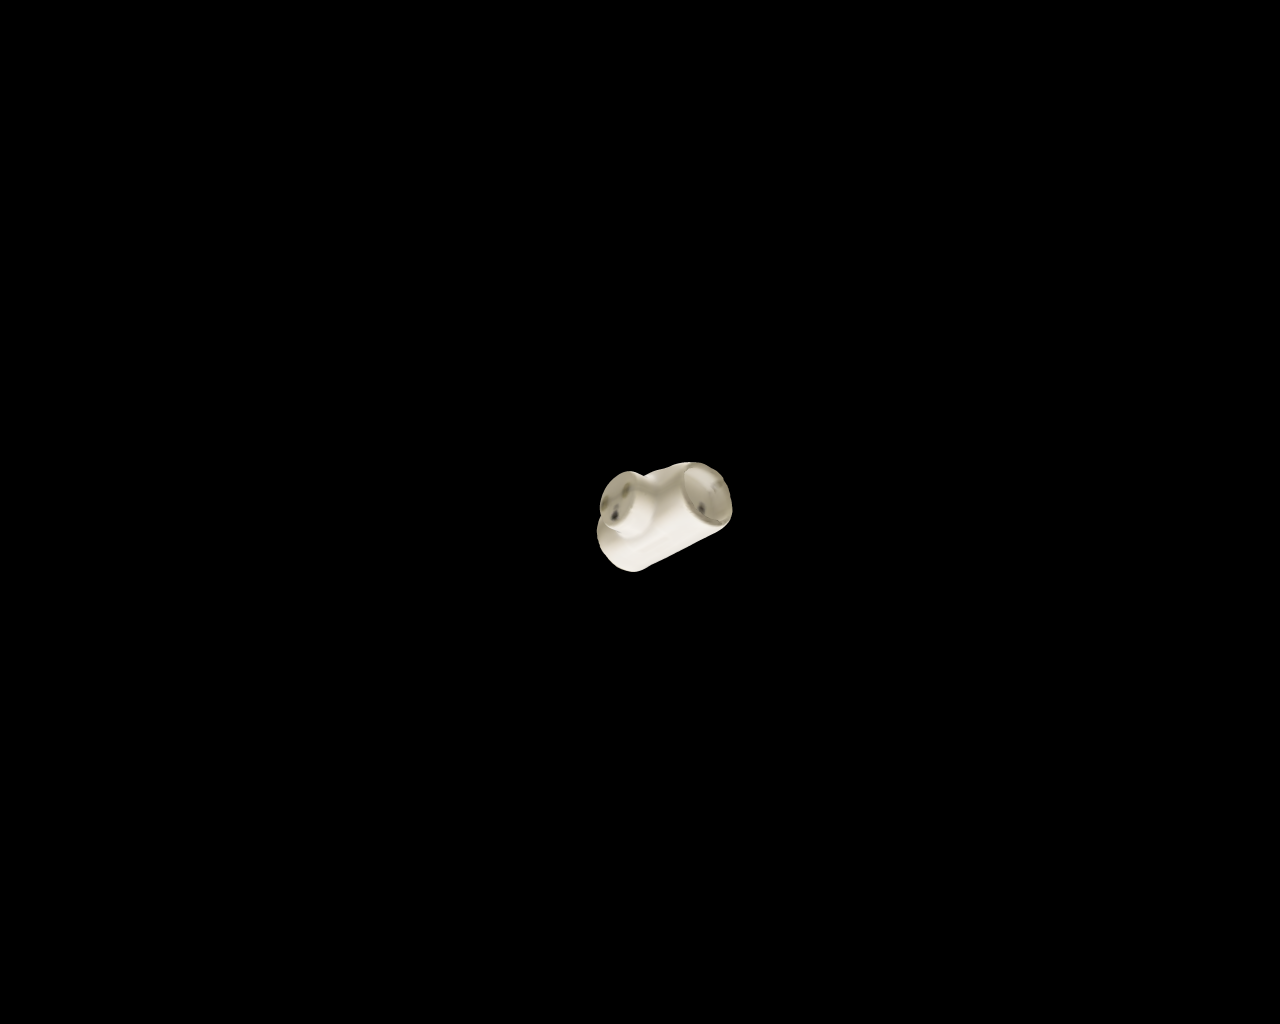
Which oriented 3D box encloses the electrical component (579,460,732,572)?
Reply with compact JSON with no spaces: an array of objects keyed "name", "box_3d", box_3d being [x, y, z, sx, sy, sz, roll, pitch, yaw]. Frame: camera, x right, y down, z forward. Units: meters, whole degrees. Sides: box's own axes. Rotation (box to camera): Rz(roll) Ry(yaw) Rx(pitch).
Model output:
[{"name":"electrical component","box_3d":[0.001,-0.003,0.650,0.079,0.043,0.077,24,-38,-34]}]
